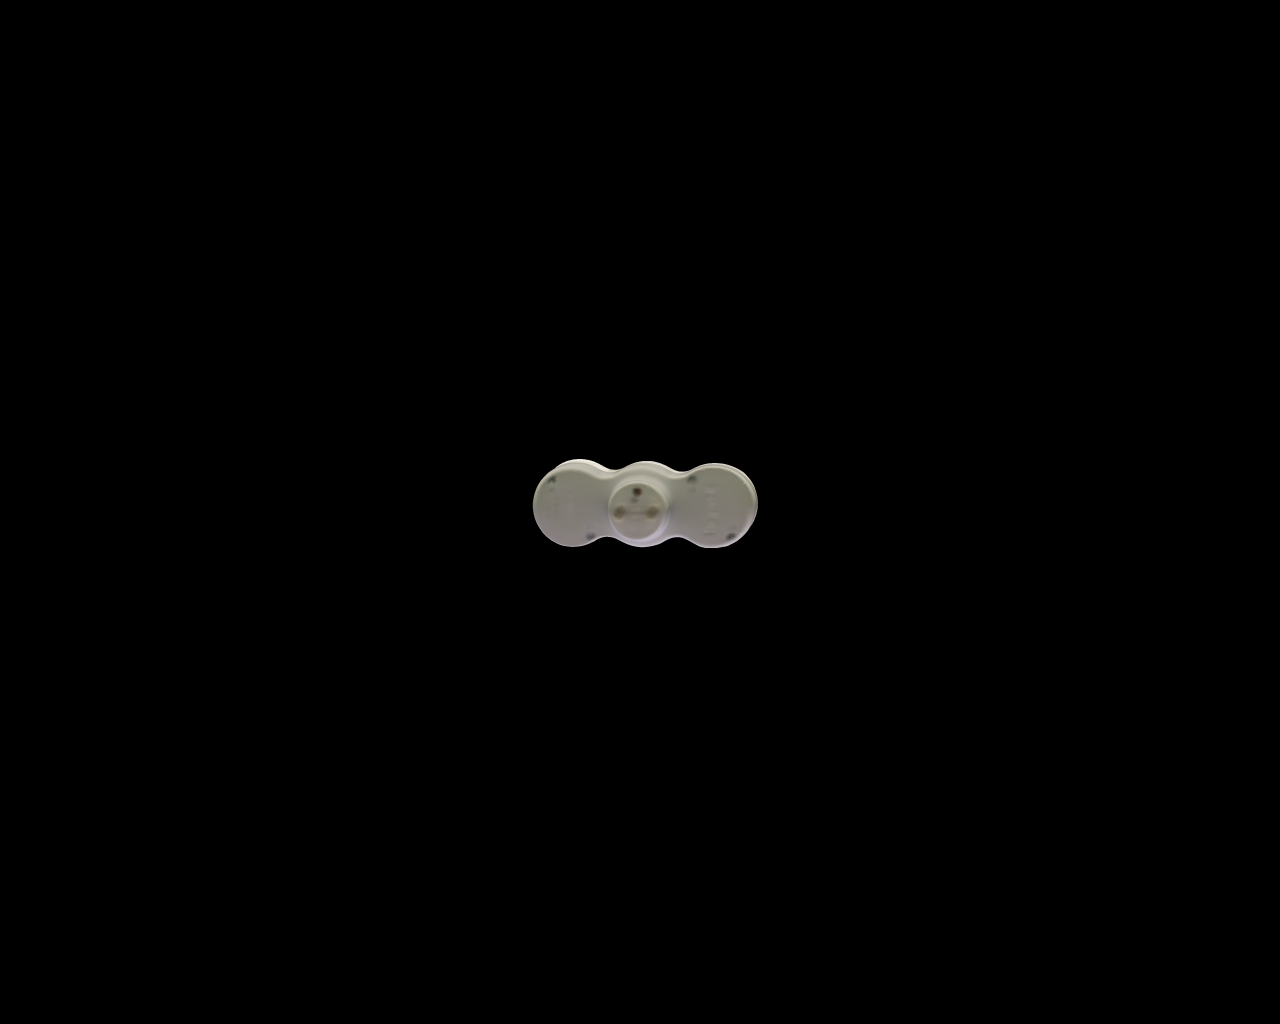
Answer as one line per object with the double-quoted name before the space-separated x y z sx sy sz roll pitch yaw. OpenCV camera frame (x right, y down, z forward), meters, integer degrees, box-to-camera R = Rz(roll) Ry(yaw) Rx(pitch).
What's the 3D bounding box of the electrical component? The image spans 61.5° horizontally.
"electrical component" 0.001 -0.003 0.650 0.138 0.052 0.074 1 8 9
